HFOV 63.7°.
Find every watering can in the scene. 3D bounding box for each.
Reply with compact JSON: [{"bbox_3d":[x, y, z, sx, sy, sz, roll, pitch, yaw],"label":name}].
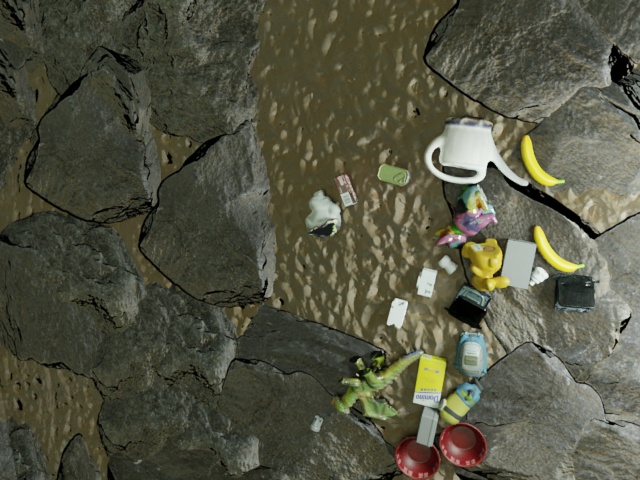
[{"bbox_3d":[0.522,-0.292,1.701,0.348,0.104,0.223,7,96,4],"label":"watering can"}]

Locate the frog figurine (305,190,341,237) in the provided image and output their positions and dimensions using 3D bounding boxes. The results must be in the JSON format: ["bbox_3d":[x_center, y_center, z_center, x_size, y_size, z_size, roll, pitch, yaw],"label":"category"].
[{"bbox_3d":[0.006,-0.095,1.882,0.136,0.121,0.163,-35,49,25],"label":"frog figurine"}]

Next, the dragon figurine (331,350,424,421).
[{"bbox_3d":[0.213,0.543,1.876,0.408,0.124,0.240,-17,106,20],"label":"dragon figurine"}]
